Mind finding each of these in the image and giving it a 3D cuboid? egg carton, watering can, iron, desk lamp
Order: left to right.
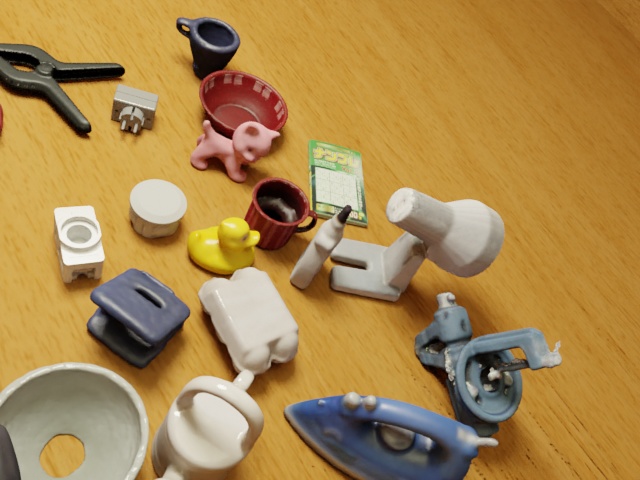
[{"bbox_3d":[-0.120,0.211,0.623,0.101,0.194,0.173,18,50,-13],"label":"watering can"},{"bbox_3d":[-0.097,0.111,0.791,0.107,0.069,0.150,-20,67,-36],"label":"egg carton"},{"bbox_3d":[0.092,0.245,0.740,0.258,0.141,0.118,23,49,-10],"label":"iron"},{"bbox_3d":[0.146,0.008,0.892,0.204,0.213,0.118,11,52,-19],"label":"desk lamp"}]

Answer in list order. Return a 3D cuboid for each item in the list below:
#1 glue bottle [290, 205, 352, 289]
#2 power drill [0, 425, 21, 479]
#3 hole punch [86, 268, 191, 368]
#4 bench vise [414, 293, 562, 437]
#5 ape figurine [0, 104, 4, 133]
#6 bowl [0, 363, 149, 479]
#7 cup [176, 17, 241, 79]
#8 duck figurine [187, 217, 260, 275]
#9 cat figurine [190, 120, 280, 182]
[{"bbox_3d":[0.008,0.003,0.853,0.037,0.173,0.078,32,48,-2],"label":"glue bottle"},{"bbox_3d":[-0.272,0.291,0.479,0.076,0.208,0.229,-5,59,-29],"label":"power drill"},{"bbox_3d":[-0.228,0.087,0.728,0.108,0.091,0.101,36,48,2],"label":"hole punch"},{"bbox_3d":[0.227,0.162,0.816,0.122,0.219,0.207,-27,71,-38],"label":"bench vise"},{"bbox_3d":[-0.480,-0.186,0.800,0.078,0.092,0.076,38,49,3],"label":"ape figurine"},{"bbox_3d":[-0.274,0.222,0.617,0.168,0.074,0.167,14,52,-17],"label":"bowl"},{"bbox_3d":[-0.214,-0.349,1.051,0.118,0.095,0.092,22,50,-10],"label":"cup"},{"bbox_3d":[-0.138,-0.001,0.841,0.105,0.086,0.077,10,53,-20],"label":"duck figurine"},{"bbox_3d":[-0.136,-0.160,0.937,0.128,0.117,0.067,16,51,-15],"label":"cat figurine"}]
